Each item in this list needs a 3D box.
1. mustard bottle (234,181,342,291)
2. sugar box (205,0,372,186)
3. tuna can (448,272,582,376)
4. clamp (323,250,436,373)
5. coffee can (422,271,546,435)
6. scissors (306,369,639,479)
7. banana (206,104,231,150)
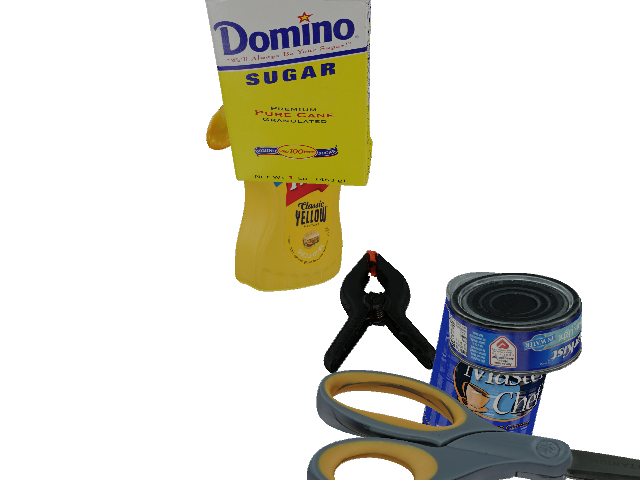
[{"bbox_3d":[-0.021,-0.059,0.870,0.096,0.192,0.058,-9,20,-39],"label":"mustard bottle"},{"bbox_3d":[-0.015,-0.101,0.660,0.093,0.048,0.176,2,-30,5],"label":"sugar box"},{"bbox_3d":[0.125,0.052,0.688,0.086,0.034,0.086,-3,22,1],"label":"tuna can"},{"bbox_3d":[0.072,0.082,1.185,0.120,0.171,0.039,8,-42,2],"label":"clamp"},{"bbox_3d":[0.153,0.113,0.964,0.103,0.140,0.103,6,23,-3],"label":"coffee can"},{"bbox_3d":[0.082,0.101,0.449,0.202,0.016,0.096,16,33,23],"label":"scissors"},{"bbox_3d":[-0.047,-0.122,1.063,0.197,0.070,0.037,-7,-39,-46],"label":"banana"}]
